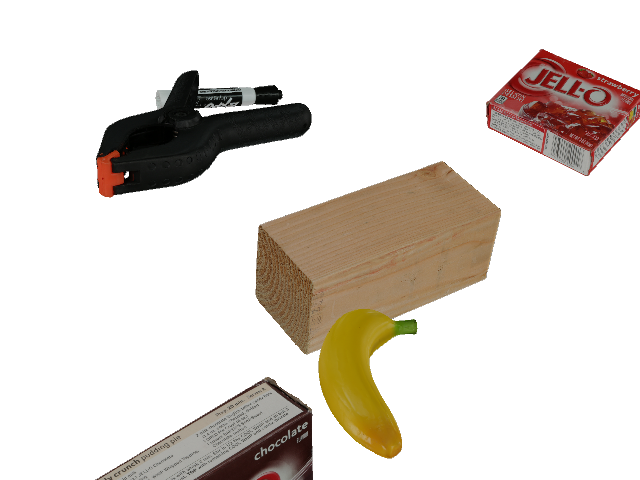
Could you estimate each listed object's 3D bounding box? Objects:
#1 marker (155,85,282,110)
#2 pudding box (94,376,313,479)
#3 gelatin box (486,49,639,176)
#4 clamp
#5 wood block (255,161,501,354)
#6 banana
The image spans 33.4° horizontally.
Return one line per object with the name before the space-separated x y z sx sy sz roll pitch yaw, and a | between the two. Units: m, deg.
marker | -0.093 -0.134 1.000 0.121 0.020 0.020 -6 2 -22
pudding box | -0.055 0.130 0.510 0.113 0.090 0.039 -30 46 -33
gelatin box | 0.177 -0.095 0.776 0.089 0.030 0.073 31 60 27
clamp | -0.103 -0.080 0.766 0.120 0.039 0.171 21 34 38
wood block | 0.052 0.013 0.977 0.205 0.090 0.091 -20 46 -28
banana | 0.032 0.093 0.781 0.069 0.037 0.197 3 23 8
